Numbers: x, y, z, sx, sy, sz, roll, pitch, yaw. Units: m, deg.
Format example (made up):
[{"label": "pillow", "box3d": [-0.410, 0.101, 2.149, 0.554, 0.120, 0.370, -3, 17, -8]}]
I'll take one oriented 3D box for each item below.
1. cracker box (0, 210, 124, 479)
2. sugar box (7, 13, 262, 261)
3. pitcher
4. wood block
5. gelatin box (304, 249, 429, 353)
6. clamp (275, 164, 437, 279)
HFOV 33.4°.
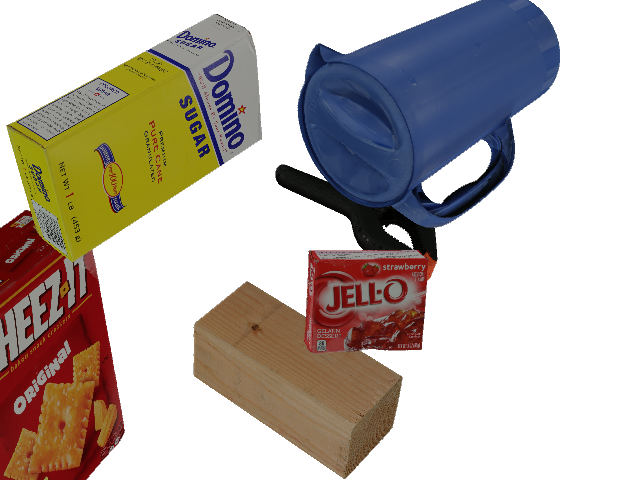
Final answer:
[{"label": "cracker box", "box3d": [-0.230, 0.110, 0.821, 0.072, 0.214, 0.164, 10, 32, 20]}, {"label": "sugar box", "box3d": [-0.114, -0.071, 0.705, 0.048, 0.093, 0.176, 32, 52, 33]}, {"label": "pitcher", "box3d": [0.112, -0.127, 0.959, 0.145, 0.149, 0.242, 25, 43, 39]}, {"label": "wood block", "box3d": [-0.027, 0.143, 1.122, 0.206, 0.090, 0.090, 30, 48, 24]}, {"label": "gelatin box", "box3d": [0.034, 0.045, 0.802, 0.089, 0.073, 0.030, 0, 14, -12]}, {"label": "clamp", "box3d": [0.055, -0.034, 1.203, 0.164, 0.210, 0.036, -13, -38, -24]}]
